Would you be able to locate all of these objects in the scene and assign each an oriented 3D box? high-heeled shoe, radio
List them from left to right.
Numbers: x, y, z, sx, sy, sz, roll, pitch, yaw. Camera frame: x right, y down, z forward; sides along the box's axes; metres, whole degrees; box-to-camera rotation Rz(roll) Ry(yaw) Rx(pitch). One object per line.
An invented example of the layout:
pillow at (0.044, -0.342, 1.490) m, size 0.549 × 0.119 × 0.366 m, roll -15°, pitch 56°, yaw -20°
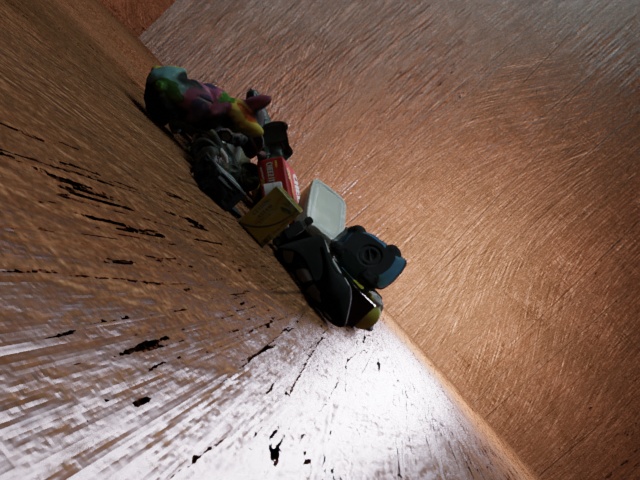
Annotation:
high-heeled shoe at (-0.011, 0.073, 1.001) m, size 0.249 × 0.086 × 0.145 m, roll -172°, pitch -113°, yaw -71°
radio at (0.012, 0.072, 1.122) m, size 0.230 × 0.073 × 0.131 m, roll 50°, pitch 3°, yaw 37°

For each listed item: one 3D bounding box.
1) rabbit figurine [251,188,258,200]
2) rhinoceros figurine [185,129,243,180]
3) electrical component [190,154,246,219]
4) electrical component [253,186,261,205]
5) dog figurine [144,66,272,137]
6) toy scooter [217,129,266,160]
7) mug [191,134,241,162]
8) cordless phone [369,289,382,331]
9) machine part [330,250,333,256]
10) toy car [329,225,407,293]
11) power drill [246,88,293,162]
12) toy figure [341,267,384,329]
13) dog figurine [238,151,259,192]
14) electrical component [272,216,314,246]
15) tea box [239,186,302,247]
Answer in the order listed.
rabbit figurine at (-0.132, -0.114, 1.563) m, size 0.173 × 0.122 × 0.162 m, roll 61°, pitch -13°, yaw -24°
rhinoceros figurine at (-0.207, -0.151, 1.057) m, size 0.112 × 0.073 × 0.190 m, roll 58°, pitch 2°, yaw 6°
electrical component at (-0.166, -0.087, 0.939) m, size 0.119 × 0.048 × 0.075 m, roll 43°, pitch 6°, yaw -42°
electrical component at (-0.144, -0.105, 1.415) m, size 0.045 × 0.078 × 0.102 m, roll 21°, pitch -6°, yaw 4°
dog figurine at (-0.212, -0.266, 1.069) m, size 0.219 × 0.108 × 0.191 m, roll 9°, pitch -9°, yaw 15°
toy scooter at (-0.187, -0.242, 1.224) m, size 0.135 × 0.075 × 0.184 m, roll 56°, pitch 23°, yaw 17°
mug at (-0.245, -0.208, 1.257) m, size 0.107 × 0.081 × 0.110 m, roll 26°, pitch 23°, yaw -51°
cordless phone at (0.094, 0.160, 1.360) m, size 0.147 × 0.089 × 0.184 m, roll 48°, pitch -9°, yaw 22°
machine part at (-0.003, -0.004, 1.405) m, size 0.179 × 0.056 × 0.179 m, roll -9°, pitch 90°, yaw -79°
toy car at (0.096, 0.050, 1.139) m, size 0.162 × 0.109 × 0.102 m, roll 35°, pitch -26°, yaw 22°
power drill at (-0.144, -0.284, 1.426) m, size 0.207 × 0.086 × 0.231 m, roll -149°, pitch -135°, yaw -62°
toy figure at (0.064, 0.123, 1.207) m, size 0.180 × 0.089 × 0.082 m, roll 39°, pitch 12°, yaw 26°
dog figurine at (-0.217, -0.196, 1.456) m, size 0.190 × 0.121 × 0.172 m, roll 62°, pitch 9°, yaw 14°
electrical component at (-0.056, -0.015, 1.079) m, size 0.021 × 0.094 × 0.063 m, roll 55°, pitch -14°, yaw 1°
tea box at (-0.090, -0.048, 1.029) m, size 0.068 × 0.098 × 0.169 m, roll 48°, pitch 1°, yaw -5°
